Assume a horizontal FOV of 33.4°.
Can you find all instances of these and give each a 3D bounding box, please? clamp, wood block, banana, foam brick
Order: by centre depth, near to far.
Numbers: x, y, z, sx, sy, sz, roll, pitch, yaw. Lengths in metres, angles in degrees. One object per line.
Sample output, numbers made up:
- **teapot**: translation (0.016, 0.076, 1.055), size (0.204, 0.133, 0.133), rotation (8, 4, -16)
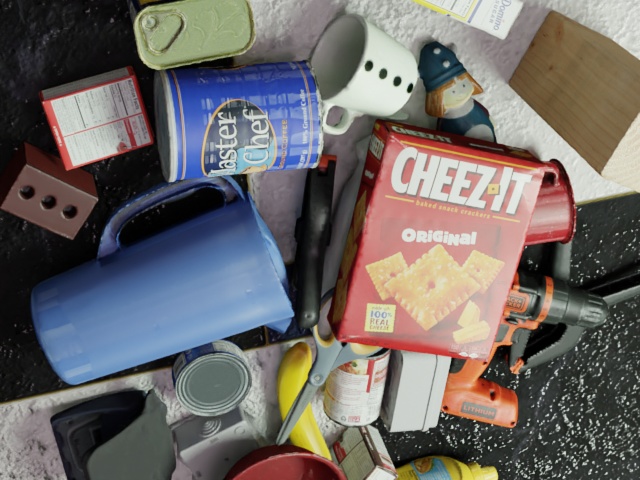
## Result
- **foam brick**: translation (-0.256, -0.047, 1.002), size (0.078, 0.051, 0.053), rotation (26, 110, -29)
- **wood block**: translation (0.275, -0.131, 1.019), size (0.090, 0.206, 0.090), rotation (18, 114, -26)
- **clamp**: translation (-0.007, 0.001, 1.073), size (0.039, 0.120, 0.171), rotation (1, 116, -10)
- **banana**: translation (-0.017, 0.193, 1.219), size (0.070, 0.037, 0.198), rotation (3, 123, 33)
- **clamp**: translation (0.296, 0.076, 1.253), size (0.164, 0.036, 0.210), rotation (22, 113, -18)

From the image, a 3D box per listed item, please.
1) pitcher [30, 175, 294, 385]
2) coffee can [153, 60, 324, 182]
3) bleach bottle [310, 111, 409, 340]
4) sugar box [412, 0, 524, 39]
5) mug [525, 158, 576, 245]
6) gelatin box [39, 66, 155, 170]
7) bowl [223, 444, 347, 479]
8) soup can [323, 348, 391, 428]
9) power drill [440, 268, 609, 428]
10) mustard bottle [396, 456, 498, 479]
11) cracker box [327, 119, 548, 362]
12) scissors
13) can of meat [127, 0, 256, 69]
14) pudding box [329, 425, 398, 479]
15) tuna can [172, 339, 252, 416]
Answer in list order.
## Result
- **pitcher**: translation (-0.157, 0.043, 1.050), size (0.243, 0.149, 0.145), rotation (-20, 157, 0)
- **coffee can**: translation (-0.077, -0.111, 0.986), size (0.140, 0.103, 0.103), rotation (-6, 122, -14)
- **bleach bottle**: translation (0.051, -0.014, 1.112), size (0.102, 0.068, 0.251), rotation (0, 118, -14)
- **sugar box**: translation (0.089, -0.243, 0.962), size (0.176, 0.093, 0.048), rotation (14, 116, -25)
- **mug**: translation (0.216, -0.042, 1.122), size (0.081, 0.093, 0.117), rotation (-8, 149, -6)
- **gelatin box**: translation (-0.205, -0.114, 0.989), size (0.089, 0.030, 0.073), rotation (-19, 124, -10)
- **bowl**: translation (-0.053, 0.285, 1.208), size (0.162, 0.055, 0.162), rotation (-10, 124, -15)
- **soup can**: translation (0.041, 0.153, 1.206), size (0.068, 0.068, 0.102), rotation (-3, 122, -16)
- **power drill**: translation (0.218, 0.121, 1.223), size (0.184, 0.057, 0.188), rotation (14, 113, -3)
- **mustard bottle**: translation (0.127, 0.314, 1.315), size (0.191, 0.096, 0.058), rotation (-15, 123, -8)
- **cracker box**: translation (0.112, 0.005, 1.048), size (0.164, 0.072, 0.214), rotation (10, 107, -12)
- **scissors**: translation (0.017, 0.141, 1.136), size (0.096, 0.016, 0.202), rotation (8, 114, -10)
- **can of meat**: translation (-0.115, -0.197, 0.932), size (0.102, 0.084, 0.057), rotation (-13, 124, -9)
- **pudding box**: translation (0.034, 0.285, 1.272), size (0.039, 0.090, 0.114), rotation (29, 109, -29)
- **tuna can**: translation (-0.120, 0.150, 1.176), size (0.086, 0.034, 0.086), rotation (-8, 122, -13)
